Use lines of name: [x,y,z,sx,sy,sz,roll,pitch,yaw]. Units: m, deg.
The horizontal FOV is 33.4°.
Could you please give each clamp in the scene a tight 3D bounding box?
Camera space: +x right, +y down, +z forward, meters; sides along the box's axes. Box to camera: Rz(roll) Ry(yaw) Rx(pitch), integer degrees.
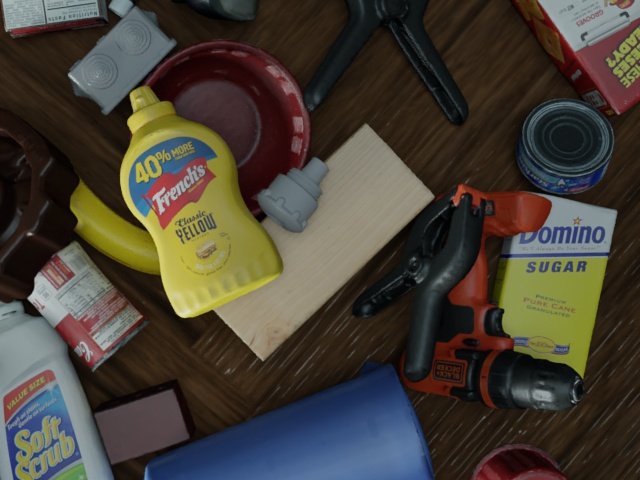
clamp: [0.069,-0.203,0.973,0.164,0.036,0.210,10,80,-24]
clamp: [0.096,0.036,0.927,0.039,0.120,0.172,11,121,-38]

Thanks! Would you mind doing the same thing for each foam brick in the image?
foam brick: [-0.158,0.164,0.967,0.078,0.053,0.051,-18,91,-3]

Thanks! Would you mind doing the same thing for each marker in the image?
marker: [-0.155,-0.260,0.980,0.020,0.020,0.121,32,89,-3]

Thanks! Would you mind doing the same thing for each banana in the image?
banana: [-0.180,-0.016,0.975,0.197,0.037,0.069,25,74,-4]

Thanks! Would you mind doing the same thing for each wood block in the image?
wood block: [-0.006,0.001,0.955,0.206,0.090,0.091,-44,92,-1]

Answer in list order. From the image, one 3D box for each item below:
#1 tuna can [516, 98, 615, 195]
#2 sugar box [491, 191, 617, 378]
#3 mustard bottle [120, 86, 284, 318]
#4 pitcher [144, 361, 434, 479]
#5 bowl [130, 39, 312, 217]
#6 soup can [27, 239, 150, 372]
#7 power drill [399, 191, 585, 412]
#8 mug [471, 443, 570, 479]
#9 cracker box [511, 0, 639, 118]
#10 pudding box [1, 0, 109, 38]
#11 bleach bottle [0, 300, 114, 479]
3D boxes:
tuna can: [0.224,-0.086,0.976,0.086,0.034,0.086,-1,65,2]
sugar box: [0.209,0.049,0.988,0.093,0.048,0.176,11,91,-3]
mustard bottle: [-0.111,-0.039,0.883,0.096,0.058,0.191,-26,85,7]
pitcher: [-0.022,0.215,0.930,0.243,0.149,0.145,-19,98,-1]
bowl: [-0.091,-0.098,0.955,0.162,0.055,0.162,-3,102,-14]
soup can: [-0.211,0.058,0.956,0.068,0.068,0.102,-42,92,-2]
power drill: [0.154,0.053,0.935,0.057,0.185,0.187,14,82,-45]
mug: [0.196,0.248,0.971,0.093,0.081,0.117,-38,92,-2]
cracker box: [0.265,-0.244,0.975,0.164,0.072,0.213,-36,93,-1]
pudding box: [-0.245,-0.245,0.966,0.090,0.039,0.113,-8,93,-3]
bleach bottle: [-0.254,0.173,0.960,0.102,0.068,0.251,-19,89,-3]
